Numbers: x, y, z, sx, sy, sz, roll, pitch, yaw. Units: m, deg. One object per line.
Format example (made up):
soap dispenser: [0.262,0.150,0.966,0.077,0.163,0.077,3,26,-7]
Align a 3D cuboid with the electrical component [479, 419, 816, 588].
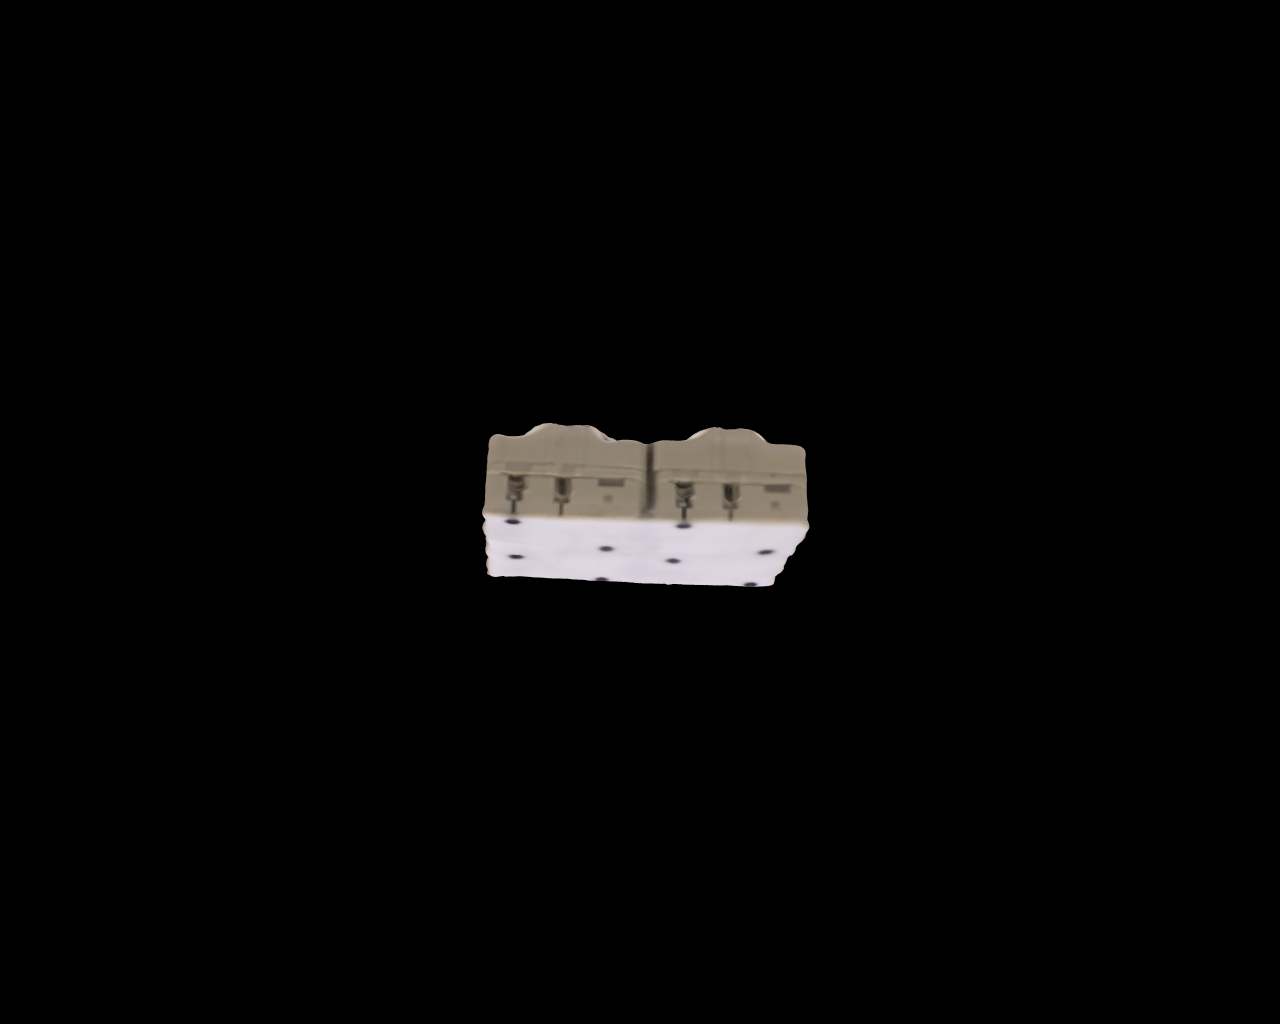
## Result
electrical component: [0.001,-0.003,0.650,0.186,0.060,0.105,2,-23,-5]
